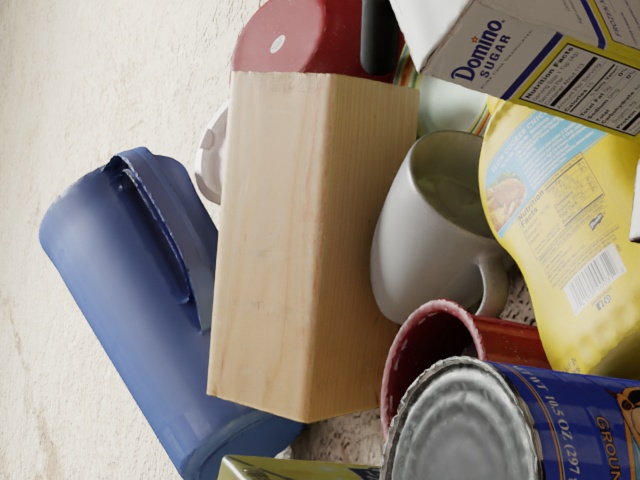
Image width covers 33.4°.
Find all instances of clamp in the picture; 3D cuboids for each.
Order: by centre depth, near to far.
[{"bbox_3d":[0.039,-0.176,0.634,0.210,0.036,0.164,-83,-7,-78],"label":"clamp"}]

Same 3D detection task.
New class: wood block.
[{"bbox_3d":[-0.005,0.001,0.681,0.090,0.090,0.206,9,96,39],"label":"wood block"}]

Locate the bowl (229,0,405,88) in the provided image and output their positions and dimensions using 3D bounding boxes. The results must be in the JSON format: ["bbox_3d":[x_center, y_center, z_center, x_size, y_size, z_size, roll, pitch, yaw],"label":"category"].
[{"bbox_3d":[-0.014,-0.132,0.784,0.162,0.055,0.162,-21,55,33],"label":"bowl"}]

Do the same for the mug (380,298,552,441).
[{"bbox_3d":[0.091,0.090,0.531,0.093,0.081,0.117,-60,32,34],"label":"mug"}]

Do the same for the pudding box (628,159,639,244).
[{"bbox_3d":[0.183,-0.014,0.381,0.114,0.089,0.039,-11,69,62],"label":"pudding box"}]

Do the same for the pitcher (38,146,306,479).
[{"bbox_3d":[-0.108,0.055,0.812,0.145,0.149,0.243,-41,64,13],"label":"pitcher"}]

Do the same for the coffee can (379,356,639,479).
[{"bbox_3d":[0.109,0.105,0.426,0.103,0.140,0.103,-32,53,56],"label":"coffee can"}]

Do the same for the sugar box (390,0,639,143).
[{"bbox_3d":[0.110,-0.091,0.455,0.048,0.176,0.093,-55,36,40],"label":"sugar box"}]

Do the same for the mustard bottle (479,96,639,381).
[{"bbox_3d":[0.125,-0.023,0.518,0.096,0.058,0.192,-51,42,35],"label":"mustard bottle"}]
